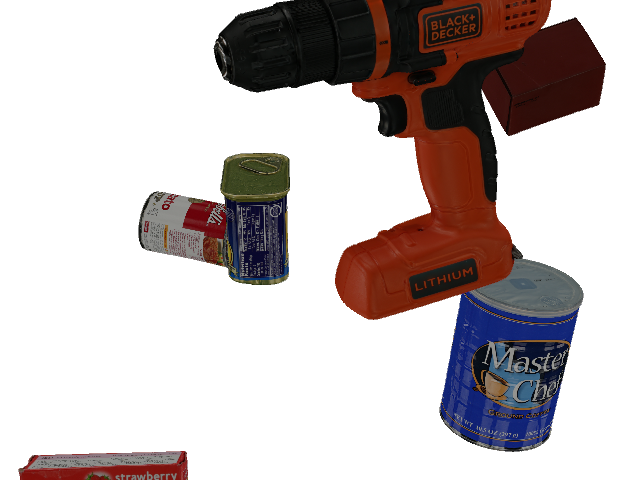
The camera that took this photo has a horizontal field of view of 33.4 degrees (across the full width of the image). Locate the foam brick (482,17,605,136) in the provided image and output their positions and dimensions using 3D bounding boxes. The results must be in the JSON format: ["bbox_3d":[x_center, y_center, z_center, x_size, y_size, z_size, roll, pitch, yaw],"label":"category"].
[{"bbox_3d":[0.168,-0.124,0.811,0.078,0.051,0.053,-19,-30,-5],"label":"foam brick"}]

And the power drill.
[{"bbox_3d":[0.040,-0.052,0.580,0.184,0.188,0.057,-15,32,-16],"label":"power drill"}]

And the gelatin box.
[{"bbox_3d":[-0.116,0.154,0.579,0.089,0.073,0.030,-2,5,0],"label":"gelatin box"}]

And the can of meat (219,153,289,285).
[{"bbox_3d":[-0.054,-0.019,0.917,0.057,0.084,0.102,-2,24,-2],"label":"can of meat"}]

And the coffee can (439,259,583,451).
[{"bbox_3d":[0.166,0.099,0.942,0.103,0.140,0.103,6,24,-3],"label":"coffee can"}]

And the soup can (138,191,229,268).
[{"bbox_3d":[-0.138,-0.012,1.161,0.102,0.068,0.068,12,3,14],"label":"soup can"}]
